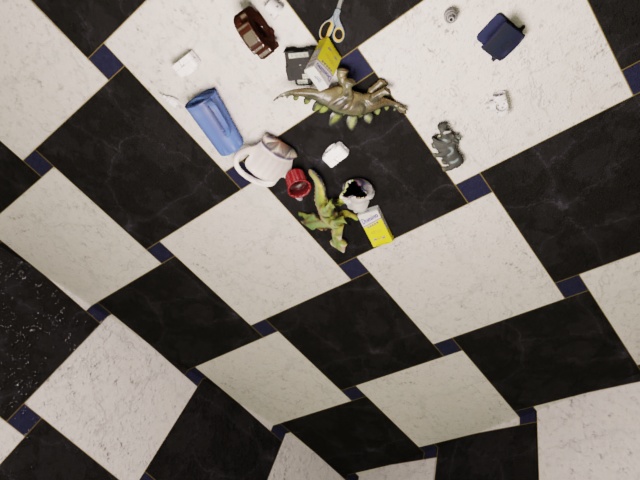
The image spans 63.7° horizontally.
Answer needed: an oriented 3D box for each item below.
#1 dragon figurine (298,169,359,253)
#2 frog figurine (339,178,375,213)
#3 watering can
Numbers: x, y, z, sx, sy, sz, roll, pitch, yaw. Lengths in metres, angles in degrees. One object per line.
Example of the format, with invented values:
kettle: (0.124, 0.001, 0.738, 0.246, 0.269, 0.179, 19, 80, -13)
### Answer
dragon figurine: (0.007, -0.108, 2.151, 0.240, 0.125, 0.405, -24, 116, 36)
frog figurine: (0.157, -0.178, 2.078, 0.137, 0.125, 0.157, -20, 158, 15)
watering can: (-0.170, -0.289, 2.050, 0.345, 0.106, 0.220, 24, 126, -26)
